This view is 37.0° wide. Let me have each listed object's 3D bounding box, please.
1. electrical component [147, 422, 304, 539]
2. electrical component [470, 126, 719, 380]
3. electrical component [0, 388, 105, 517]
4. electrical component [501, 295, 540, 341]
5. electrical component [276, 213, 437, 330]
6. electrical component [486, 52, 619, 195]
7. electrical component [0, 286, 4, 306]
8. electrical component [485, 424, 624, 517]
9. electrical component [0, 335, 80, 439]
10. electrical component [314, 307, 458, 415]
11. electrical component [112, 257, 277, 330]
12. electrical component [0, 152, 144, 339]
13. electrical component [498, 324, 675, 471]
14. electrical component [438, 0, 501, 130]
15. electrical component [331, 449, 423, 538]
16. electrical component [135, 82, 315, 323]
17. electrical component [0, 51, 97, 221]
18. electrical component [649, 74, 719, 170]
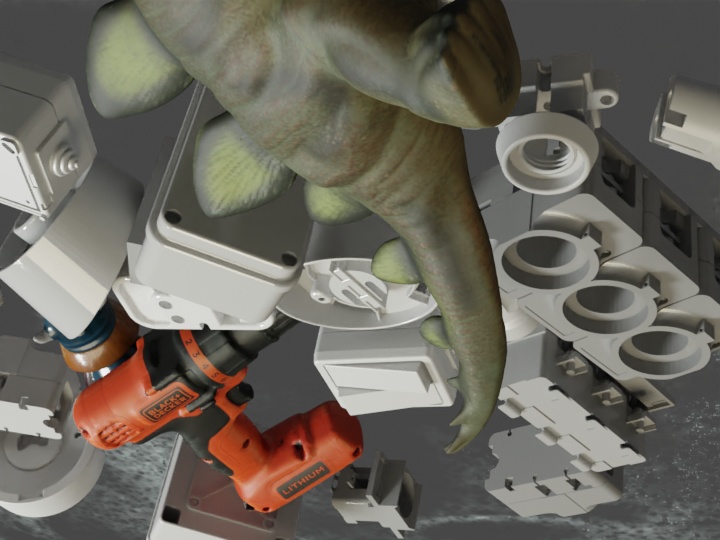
[{"bbox_3d":[-0.103,0.178,0.864,0.109,0.108,0.056,19,141,-10],"label":"electrical component"},{"bbox_3d":[0.136,-0.003,0.595,0.150,0.061,0.089,35,138,-29],"label":"electrical component"},{"bbox_3d":[-0.259,0.146,0.868,0.108,0.108,0.060,8,150,5],"label":"electrical component"},{"bbox_3d":[0.086,0.014,0.651,0.040,0.040,0.046,-16,130,32],"label":"electrical component"},{"bbox_3d":[0.000,0.000,0.633,0.099,0.064,0.099,8,144,6],"label":"electrical component"},{"bbox_3d":[0.091,-0.070,0.521,0.066,0.055,0.048,-4,141,20],"label":"electrical component"},{"bbox_3d":[-0.282,0.011,0.735,0.066,0.048,0.055,-18,142,-19],"label":"electrical component"},{"bbox_3d":[0.148,0.148,0.805,0.089,0.050,0.056,-21,133,36],"label":"electrical component"},{"bbox_3d":[-0.269,0.088,0.832,0.089,0.055,0.050,9,144,4],"label":"electrical component"},{"bbox_3d":[0.025,0.056,0.704,0.096,0.061,0.061,-4,141,20],"label":"electrical component"},{"bbox_3d":[-0.095,-0.002,0.660,0.095,0.059,0.053,0,142,16],"label":"electrical component"},{"bbox_3d":[-0.164,-0.018,0.626,0.099,0.099,0.064,-26,124,40],"label":"electrical component"},{"bbox_3d":[0.139,0.079,0.703,0.079,0.063,0.121,-23,132,38],"label":"electrical component"},{"bbox_3d":[0.037,-0.110,0.483,0.050,0.055,0.089,7,144,7],"label":"electrical component"},{"bbox_3d":[0.013,0.188,0.903,0.064,0.042,0.081,-3,141,24],"label":"electrical component"},{"bbox_3d":[-0.062,-0.040,0.556,0.078,0.113,0.057,20,146,-12],"label":"electrical component"},{"bbox_3d":[-0.185,-0.075,0.570,0.096,0.061,0.061,18,146,15],"label":"electrical component"},{"bbox_3d":[0.167,-0.071,0.516,0.046,0.040,0.040,18,144,2],"label":"electrical component"}]
